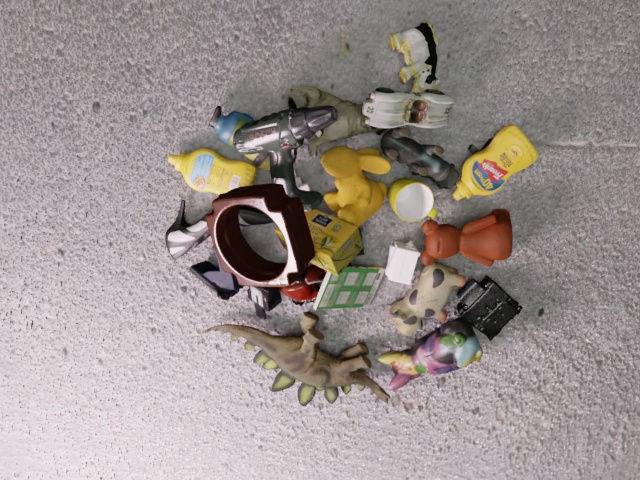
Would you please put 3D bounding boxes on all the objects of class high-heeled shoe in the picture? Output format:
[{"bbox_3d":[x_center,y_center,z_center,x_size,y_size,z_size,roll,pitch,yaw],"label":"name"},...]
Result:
[{"bbox_3d":[-0.231,-0.011,1.219,0.249,0.086,0.145,9,100,8],"label":"high-heeled shoe"}]

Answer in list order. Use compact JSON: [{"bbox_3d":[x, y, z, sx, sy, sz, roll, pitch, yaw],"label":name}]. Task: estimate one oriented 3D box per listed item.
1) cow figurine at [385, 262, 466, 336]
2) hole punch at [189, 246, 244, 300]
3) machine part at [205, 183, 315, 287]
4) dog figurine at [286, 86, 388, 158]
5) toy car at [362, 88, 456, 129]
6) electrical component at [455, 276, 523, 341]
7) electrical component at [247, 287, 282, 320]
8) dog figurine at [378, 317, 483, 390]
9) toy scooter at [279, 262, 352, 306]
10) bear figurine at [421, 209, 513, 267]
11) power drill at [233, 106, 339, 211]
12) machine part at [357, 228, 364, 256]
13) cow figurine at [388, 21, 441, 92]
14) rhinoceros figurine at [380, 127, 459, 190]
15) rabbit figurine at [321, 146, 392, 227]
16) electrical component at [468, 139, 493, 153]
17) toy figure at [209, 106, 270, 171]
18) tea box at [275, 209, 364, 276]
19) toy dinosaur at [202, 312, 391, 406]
[{"bbox_3d":[0.237,0.140,1.254,0.127,0.085,0.194,23,106,-11],"label":"cow figurine"},{"bbox_3d":[-0.214,0.066,1.220,0.116,0.142,0.092,42,97,2],"label":"hole punch"},{"bbox_3d":[-0.120,-0.009,1.100,0.202,0.087,0.200,-3,114,30],"label":"machine part"},{"bbox_3d":[0.040,-0.283,1.157,0.190,0.121,0.172,-25,82,-21],"label":"dog figurine"},{"bbox_3d":[0.180,-0.266,1.090,0.202,0.056,0.073,-5,127,-21],"label":"toy car"},{"bbox_3d":[0.391,0.154,1.270,0.134,0.058,0.115,38,100,-9],"label":"electrical component"},{"bbox_3d":[-0.129,0.130,1.249,0.075,0.048,0.119,27,140,34],"label":"electrical component"},{"bbox_3d":[0.250,0.268,1.243,0.219,0.191,0.108,-22,74,-1],"label":"dog figurine"},{"bbox_3d":[-0.002,0.110,1.254,0.184,0.075,0.135,-15,122,11],"label":"toy scooter"},{"bbox_3d":[0.330,-0.001,1.213,0.196,0.132,0.120,-2,104,17],"label":"bear figurine"},{"bbox_3d":[-0.054,-0.160,1.083,0.232,0.086,0.207,-1,127,22],"label":"power drill"},{"bbox_3d":[0.033,0.011,1.247,0.139,0.039,0.084,-4,110,0],"label":"machine part"},{"bbox_3d":[0.215,-0.368,1.136,0.098,0.068,0.167,-22,104,0],"label":"cow figurine"},{"bbox_3d":[0.215,-0.170,1.159,0.190,0.112,0.073,28,87,-9],"label":"rhinoceros figurine"},{"bbox_3d":[0.073,-0.131,1.148,0.162,0.122,0.173,-30,122,6],"label":"rabbit figurine"},{"bbox_3d":[0.381,-0.194,1.199,0.094,0.021,0.063,35,102,-7],"label":"electrical component"},{"bbox_3d":[-0.156,-0.221,1.169,0.180,0.082,0.089,25,118,-11],"label":"toy figure"},{"bbox_3d":[-0.002,-0.004,1.164,0.098,0.170,0.068,-48,139,-24],"label":"tea box"},{"bbox_3d":[-0.046,0.283,1.286,0.471,0.105,0.198,30,106,-2],"label":"toy dinosaur"}]
